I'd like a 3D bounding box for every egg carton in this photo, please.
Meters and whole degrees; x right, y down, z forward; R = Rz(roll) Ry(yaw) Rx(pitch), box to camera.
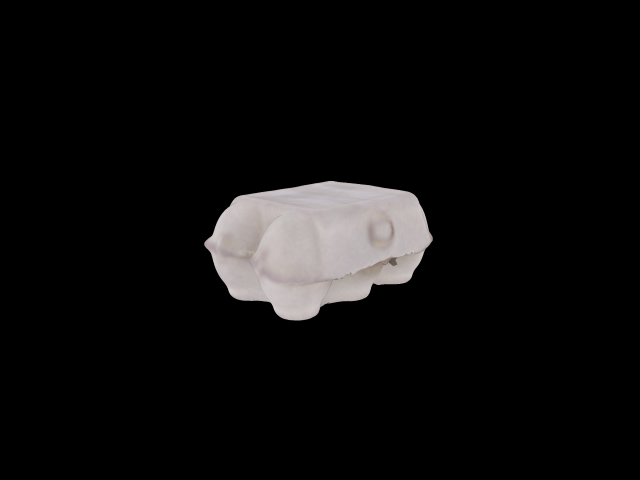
[{"bbox_3d":[0.004,0.001,0.400,0.107,0.069,0.151,14,20,42],"label":"egg carton"}]
